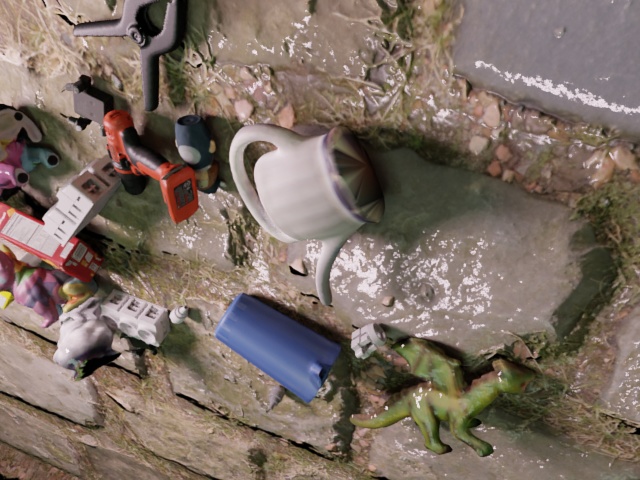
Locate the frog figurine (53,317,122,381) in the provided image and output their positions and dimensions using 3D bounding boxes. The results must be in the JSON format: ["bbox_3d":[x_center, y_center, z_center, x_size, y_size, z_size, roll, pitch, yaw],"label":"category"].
[{"bbox_3d":[-0.572,0.236,1.229,0.161,0.137,0.121,49,180,23],"label":"frog figurine"}]

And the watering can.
[{"bbox_3d":[0.002,-0.040,0.801,0.223,0.106,0.342,-15,120,34],"label":"watering can"}]

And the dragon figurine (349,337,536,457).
[{"bbox_3d":[0.212,0.292,1.022,0.409,0.124,0.240,-7,108,28],"label":"dragon figurine"}]
